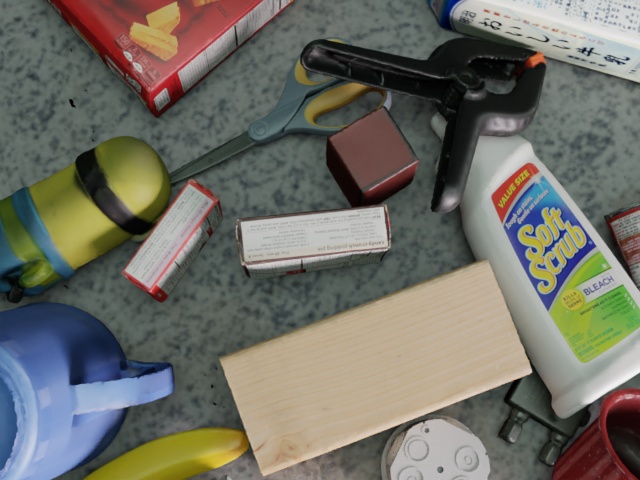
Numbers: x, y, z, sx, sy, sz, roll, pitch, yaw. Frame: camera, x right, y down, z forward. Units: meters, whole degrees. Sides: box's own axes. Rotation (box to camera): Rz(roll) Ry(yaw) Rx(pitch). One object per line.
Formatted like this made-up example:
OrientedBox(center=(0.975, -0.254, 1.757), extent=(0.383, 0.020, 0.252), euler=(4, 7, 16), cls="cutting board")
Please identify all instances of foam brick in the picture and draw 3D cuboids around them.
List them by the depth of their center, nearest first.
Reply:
OrientedBox(center=(0.040, -0.061, 0.828), extent=(0.053, 0.078, 0.051), euler=(-31, 81, -6), cls="foam brick")

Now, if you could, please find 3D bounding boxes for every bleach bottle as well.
OrientedBox(center=(0.157, 0.004, 0.819), extent=(0.102, 0.068, 0.251), euler=(-28, 74, -17), cls="bleach bottle")

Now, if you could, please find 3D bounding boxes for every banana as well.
OrientedBox(center=(-0.145, 0.191, 0.793), extent=(0.197, 0.037, 0.070), euler=(-35, 42, -12), cls="banana")

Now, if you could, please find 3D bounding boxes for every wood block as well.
OrientedBox(center=(0.039, 0.095, 0.797), extent=(0.206, 0.090, 0.091), euler=(-20, 82, -4), cls="wood block")

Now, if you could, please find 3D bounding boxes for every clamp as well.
OrientedBox(center=(0.095, -0.115, 0.809), extent=(0.165, 0.036, 0.209), euler=(46, 47, 14), cls="clamp")

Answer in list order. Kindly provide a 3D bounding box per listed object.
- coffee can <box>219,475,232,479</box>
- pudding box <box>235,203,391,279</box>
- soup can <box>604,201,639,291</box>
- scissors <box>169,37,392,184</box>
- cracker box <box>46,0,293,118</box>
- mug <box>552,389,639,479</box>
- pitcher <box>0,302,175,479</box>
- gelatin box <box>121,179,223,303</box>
OrientedBox(center=(-0.100, 0.250, 0.762), extent=(0.140, 0.103, 0.103), euler=(-32, 83, -6), cls="coffee can")
OrientedBox(center=(-0.005, 0.001, 0.810), extent=(0.113, 0.090, 0.039), euler=(-8, 82, -2), cls="pudding box")
OrientedBox(center=(0.270, 0.017, 0.826), extent=(0.068, 0.068, 0.102), euler=(-18, 82, -4), cls="soup can")
OrientedBox(center=(-0.044, -0.106, 0.863), extent=(0.202, 0.016, 0.096), euler=(-13, 68, 6), cls="scissors")
OrientedBox(center=(-0.109, -0.231, 0.854), extent=(0.213, 0.072, 0.164), euler=(-42, 85, -8), cls="cracker box")
OrientedBox(center=(0.224, 0.178, 0.768), extent=(0.093, 0.082, 0.117), euler=(10, 45, -20), cls="mug")
OrientedBox(center=(-0.201, 0.107, 0.711), extent=(0.145, 0.243, 0.149), euler=(41, 88, 1), cls="pitcher")
OrientedBox(center=(-0.111, 0.001, 0.816), extent=(0.030, 0.073, 0.089), euler=(34, 82, 4), cls="gelatin box")
